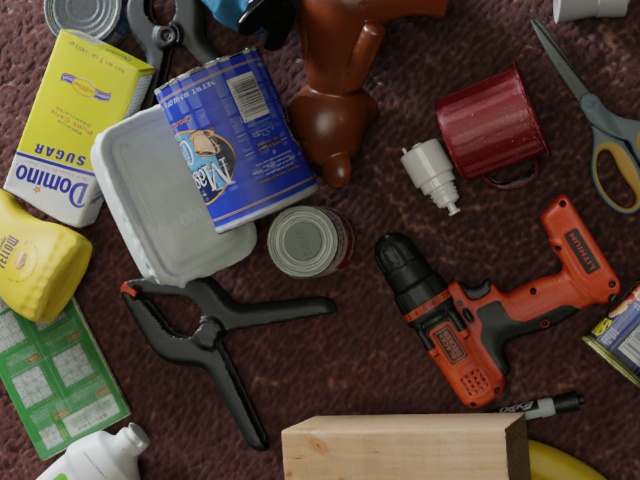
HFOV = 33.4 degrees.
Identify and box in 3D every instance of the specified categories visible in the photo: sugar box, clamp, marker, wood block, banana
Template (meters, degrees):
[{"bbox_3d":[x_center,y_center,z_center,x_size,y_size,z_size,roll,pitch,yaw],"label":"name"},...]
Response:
[{"bbox_3d":[-0.239,-0.109,1.051,0.093,0.048,0.176,28,106,9],"label":"sugar box"},{"bbox_3d":[-0.096,0.084,1.045,0.210,0.036,0.164,34,96,9],"label":"clamp"},{"bbox_3d":[0.187,0.162,0.999,0.121,0.020,0.020,-14,87,11],"label":"marker"},{"bbox_3d":[0.079,0.208,0.965,0.206,0.090,0.090,-5,90,22],"label":"wood block"},{"bbox_3d":[0.223,0.232,0.983,0.198,0.037,0.070,37,97,9],"label":"banana"},{"bbox_3d":[-0.134,-0.197,1.052,0.120,0.039,0.171,-9,95,5],"label":"clamp"}]

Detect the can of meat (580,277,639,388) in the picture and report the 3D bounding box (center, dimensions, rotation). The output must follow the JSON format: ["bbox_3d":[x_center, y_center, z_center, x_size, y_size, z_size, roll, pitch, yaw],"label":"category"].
[{"bbox_3d":[0.282,0.077,0.940,0.057,0.102,0.084,42,95,7],"label":"can of meat"}]

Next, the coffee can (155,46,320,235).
[{"bbox_3d":[-0.074,-0.089,0.961,0.103,0.102,0.140,-23,95,10],"label":"coffee can"}]

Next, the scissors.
[{"bbox_3d":[0.271,-0.124,0.984,0.096,0.016,0.202,-17,87,9],"label":"scissors"}]

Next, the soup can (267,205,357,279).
[{"bbox_3d":[-0.007,0.001,0.995,0.068,0.102,0.068,0,90,11],"label":"soup can"}]

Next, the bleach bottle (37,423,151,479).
[{"bbox_3d":[-0.259,0.287,1.066,0.102,0.068,0.251,45,96,7],"label":"bleach bottle"}]

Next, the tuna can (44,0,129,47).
[{"bbox_3d":[-0.232,-0.233,1.073,0.086,0.033,0.086,0,90,11],"label":"tuna can"}]

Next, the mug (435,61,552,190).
[{"bbox_3d":[0.161,-0.096,0.976,0.082,0.093,0.117,-21,123,15],"label":"mug"}]

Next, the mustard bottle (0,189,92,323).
[{"bbox_3d":[-0.328,0.000,1.073,0.192,0.058,0.096,28,91,17],"label":"mustard bottle"}]

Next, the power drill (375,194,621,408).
[{"bbox_3d":[0.164,0.037,0.986,0.188,0.057,0.184,-33,88,12],"label":"power drill"}]
